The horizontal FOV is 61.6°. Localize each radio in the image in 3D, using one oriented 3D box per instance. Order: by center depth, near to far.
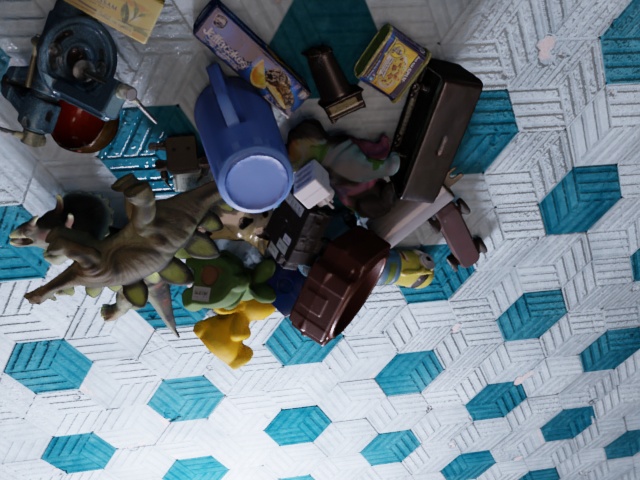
[{"bbox_3d":[0.188,-0.190,0.932,0.073,0.131,0.229,7,125,-15],"label":"radio"}]

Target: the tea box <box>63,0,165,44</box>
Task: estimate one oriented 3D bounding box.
[{"bbox_3d":[-0.302,-0.352,0.737,0.169,0.098,0.068,22,121,-27],"label":"tea box"}]

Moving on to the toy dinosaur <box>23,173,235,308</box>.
[{"bbox_3d":[-0.274,-0.013,0.895,0.471,0.105,0.198,-33,125,-2],"label":"toy dinosaur"}]

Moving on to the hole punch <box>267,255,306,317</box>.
[{"bbox_3d":[-0.065,0.084,1.122,0.142,0.092,0.115,-35,121,20],"label":"hole punch"}]

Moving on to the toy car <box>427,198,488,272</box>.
[{"bbox_3d":[0.289,-0.012,1.136,0.089,0.053,0.202,-32,130,8],"label":"toy car"}]

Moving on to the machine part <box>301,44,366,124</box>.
[{"bbox_3d":[0.022,-0.265,0.905,0.084,0.039,0.138,-22,130,17],"label":"machine part"}]

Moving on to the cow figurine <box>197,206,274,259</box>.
[{"bbox_3d":[-0.158,-0.031,1.018,0.195,0.086,0.127,-1,121,-13],"label":"cow figurine"}]

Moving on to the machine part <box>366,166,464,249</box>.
[{"bbox_3d":[0.177,-0.061,1.063,0.243,0.079,0.079,-39,124,20],"label":"machine part"}]

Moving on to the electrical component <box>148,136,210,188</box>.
[{"bbox_3d":[-0.241,-0.137,0.935,0.102,0.078,0.045,-12,166,-7],"label":"electrical component"}]

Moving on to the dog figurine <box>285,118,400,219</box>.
[{"bbox_3d":[0.022,-0.125,0.971,0.219,0.108,0.191,1,129,-6],"label":"dog figurine"}]

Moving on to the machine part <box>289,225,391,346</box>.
[{"bbox_3d":[0.042,0.085,1.004,0.087,0.201,0.200,32,118,14],"label":"machine part"}]

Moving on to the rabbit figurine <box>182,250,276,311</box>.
[{"bbox_3d":[-0.160,0.074,1.039,0.159,0.121,0.170,-6,171,19],"label":"rabbit figurine"}]

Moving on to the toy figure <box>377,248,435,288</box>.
[{"bbox_3d":[0.161,0.059,1.150,0.180,0.082,0.089,1,146,-20],"label":"toy figure"}]

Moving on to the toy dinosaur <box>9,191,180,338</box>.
[{"bbox_3d":[-0.378,0.046,1.021,0.192,0.131,0.404,-40,130,19],"label":"toy dinosaur"}]

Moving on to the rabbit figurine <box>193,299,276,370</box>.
[{"bbox_3d":[-0.179,0.163,1.162,0.173,0.122,0.162,-38,116,0],"label":"rabbit figurine"}]

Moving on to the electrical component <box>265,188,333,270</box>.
[{"bbox_3d":[-0.043,-0.017,0.958,0.058,0.115,0.134,11,117,-33],"label":"electrical component"}]

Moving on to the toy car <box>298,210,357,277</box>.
[{"bbox_3d":[-0.002,-0.003,1.049,0.103,0.161,0.109,32,150,12],"label":"toy car"}]

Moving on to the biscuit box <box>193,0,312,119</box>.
[{"bbox_3d":[-0.105,-0.284,0.849,0.059,0.063,0.202,-43,123,19],"label":"biscuit box"}]

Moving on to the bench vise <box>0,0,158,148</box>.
[{"bbox_3d":[-0.351,-0.218,0.758,0.223,0.241,0.128,-62,153,-2],"label":"bench vise"}]
